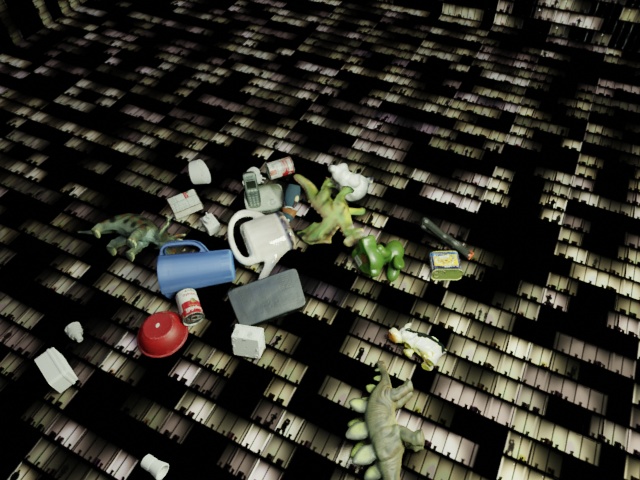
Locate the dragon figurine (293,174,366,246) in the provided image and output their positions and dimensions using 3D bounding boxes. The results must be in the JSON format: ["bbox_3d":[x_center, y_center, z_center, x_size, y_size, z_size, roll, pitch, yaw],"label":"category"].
[{"bbox_3d":[0.006,-0.094,1.863,0.413,0.119,0.246,23,63,31],"label":"dragon figurine"}]

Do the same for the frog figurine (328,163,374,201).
[{"bbox_3d":[0.100,-0.217,1.911,0.138,0.158,0.123,9,78,52],"label":"frog figurine"}]

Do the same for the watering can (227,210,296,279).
[{"bbox_3d":[-0.183,0.031,1.765,0.225,0.102,0.353,-20,65,-14],"label":"watering can"}]
